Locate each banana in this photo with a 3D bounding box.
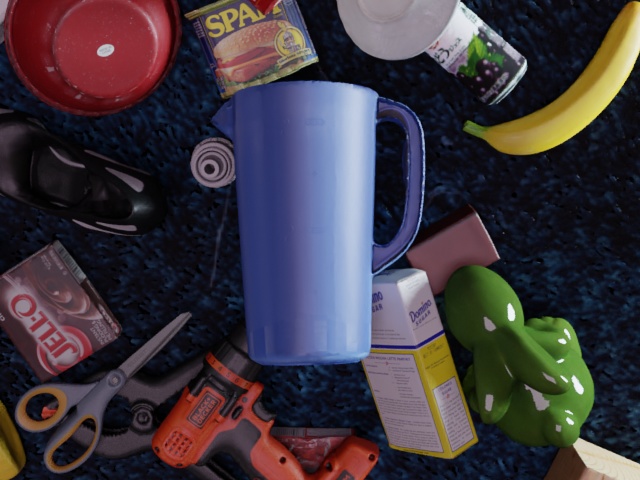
[{"bbox_3d":[0.231,-0.136,0.988,0.198,0.037,0.069,-36,100,7],"label":"banana"}]

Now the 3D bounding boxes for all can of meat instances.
[{"bbox_3d":[-0.060,-0.186,0.976,0.102,0.057,0.084,-20,102,5],"label":"can of meat"}]

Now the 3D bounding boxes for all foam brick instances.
[{"bbox_3d":[0.123,0.009,1.010,0.078,0.053,0.051,-30,98,8],"label":"foam brick"}]

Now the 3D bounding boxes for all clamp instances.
[{"bbox_3d":[-0.166,0.181,1.054,0.210,0.036,0.164,-5,94,2],"label":"clamp"}]

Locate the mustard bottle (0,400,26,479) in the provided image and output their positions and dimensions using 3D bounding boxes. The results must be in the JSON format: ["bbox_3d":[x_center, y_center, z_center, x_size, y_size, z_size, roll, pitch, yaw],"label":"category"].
[{"bbox_3d":[-0.397,0.222,1.059,0.191,0.058,0.096,-23,101,6],"label":"mustard bottle"}]

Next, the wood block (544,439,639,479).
[{"bbox_3d":[0.244,0.310,1.045,0.091,0.090,0.206,23,100,-3],"label":"wood block"}]

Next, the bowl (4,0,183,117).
[{"bbox_3d":[-0.195,-0.178,0.947,0.162,0.055,0.162,-10,119,-18],"label":"bowl"}]

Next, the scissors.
[{"bbox_3d":[-0.217,0.130,1.027,0.096,0.016,0.202,33,92,0],"label":"scissors"}]

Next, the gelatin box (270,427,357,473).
[{"bbox_3d":[-0.008,0.226,1.065,0.089,0.030,0.073,1,100,1],"label":"gelatin box"}]

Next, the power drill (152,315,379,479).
[{"bbox_3d":[-0.039,0.173,1.013,0.187,0.057,0.184,36,94,-3],"label":"power drill"}]

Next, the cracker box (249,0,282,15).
[{"bbox_3d":[-0.061,-0.325,0.903,0.213,0.072,0.164,45,62,-6],"label":"cracker box"}]

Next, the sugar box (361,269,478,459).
[{"bbox_3d":[0.082,0.115,1.011,0.048,0.094,0.176,-22,101,-36],"label":"sugar box"}]

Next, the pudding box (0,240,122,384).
[{"bbox_3d":[-0.261,0.069,1.036,0.090,0.039,0.113,-32,99,7],"label":"pudding box"}]

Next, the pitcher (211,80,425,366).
[{"bbox_3d":[-0.001,-0.014,0.939,0.144,0.149,0.243,2,85,-43],"label":"pitcher"}]

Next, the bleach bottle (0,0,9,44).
[{"bbox_3d":[-0.356,-0.296,0.959,0.102,0.068,0.251,-42,95,6],"label":"bleach bottle"}]
